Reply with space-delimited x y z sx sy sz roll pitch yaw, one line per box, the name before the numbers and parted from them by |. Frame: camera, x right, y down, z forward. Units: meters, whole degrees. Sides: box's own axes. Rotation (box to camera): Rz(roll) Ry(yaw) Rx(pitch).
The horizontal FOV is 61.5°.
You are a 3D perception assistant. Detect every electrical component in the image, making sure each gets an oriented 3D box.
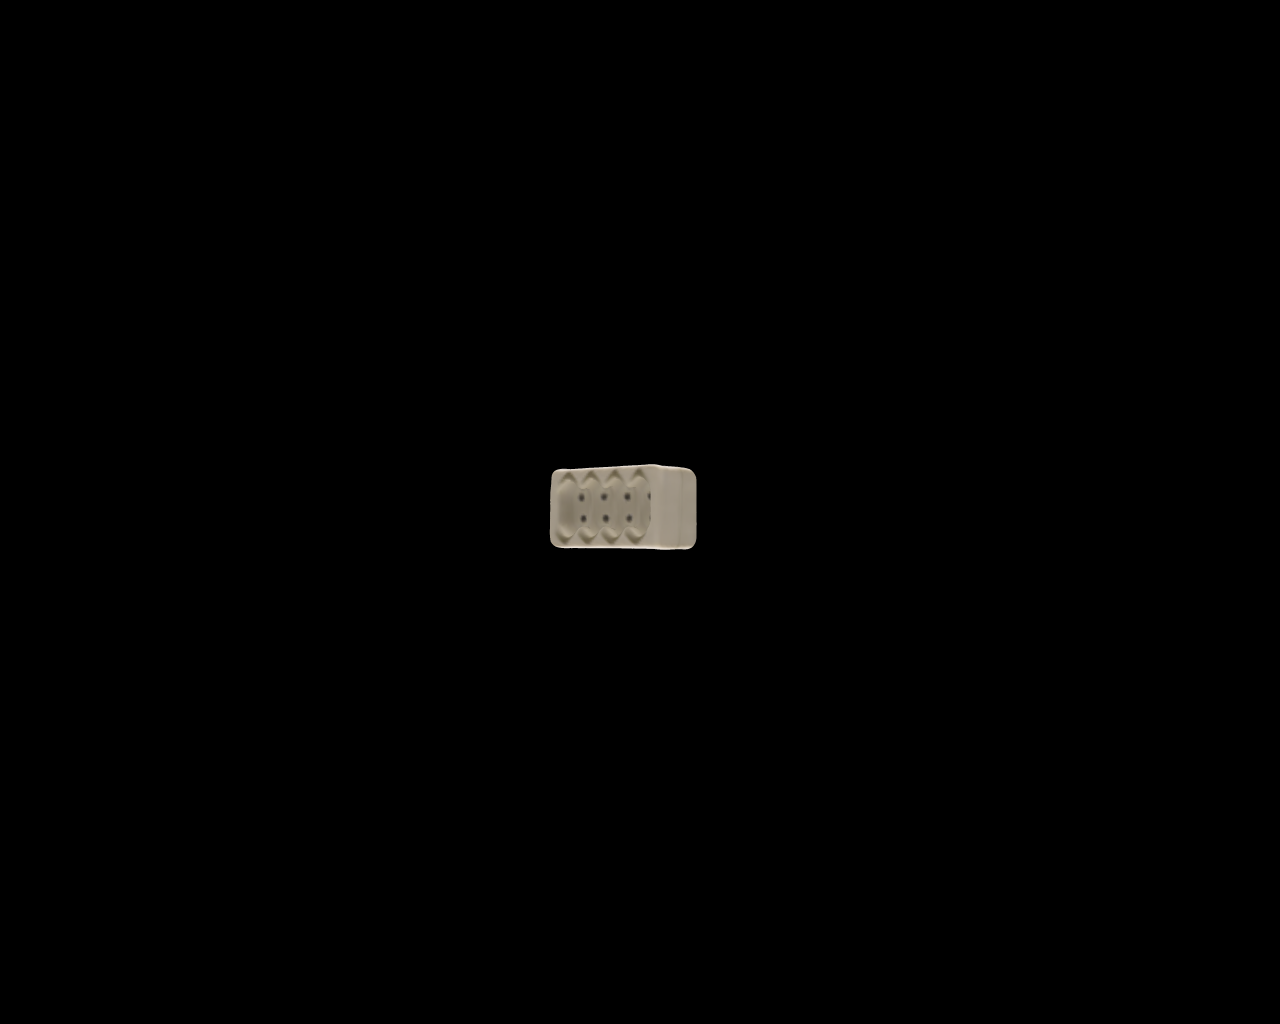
electrical component | 0.001 -0.003 0.650 0.083 0.047 0.076 0 0 37
